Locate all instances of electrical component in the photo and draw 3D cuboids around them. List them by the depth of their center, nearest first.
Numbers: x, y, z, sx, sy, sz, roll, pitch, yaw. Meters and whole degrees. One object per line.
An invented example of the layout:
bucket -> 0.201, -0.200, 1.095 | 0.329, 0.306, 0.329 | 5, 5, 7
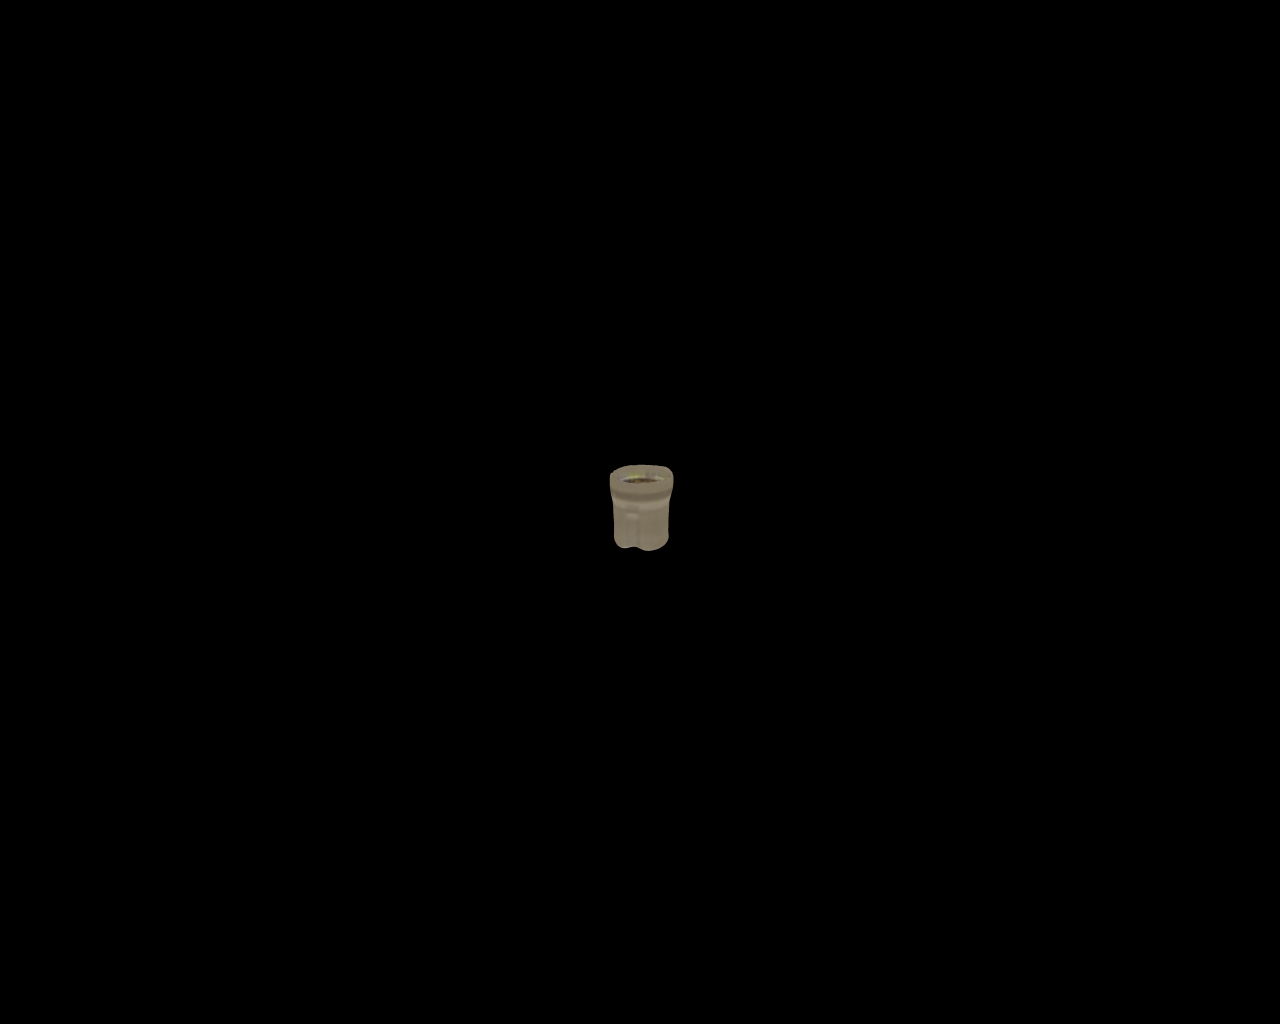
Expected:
electrical component -> 0.001, -0.003, 0.650 | 0.040, 0.046, 0.040 | 0, 19, 0
